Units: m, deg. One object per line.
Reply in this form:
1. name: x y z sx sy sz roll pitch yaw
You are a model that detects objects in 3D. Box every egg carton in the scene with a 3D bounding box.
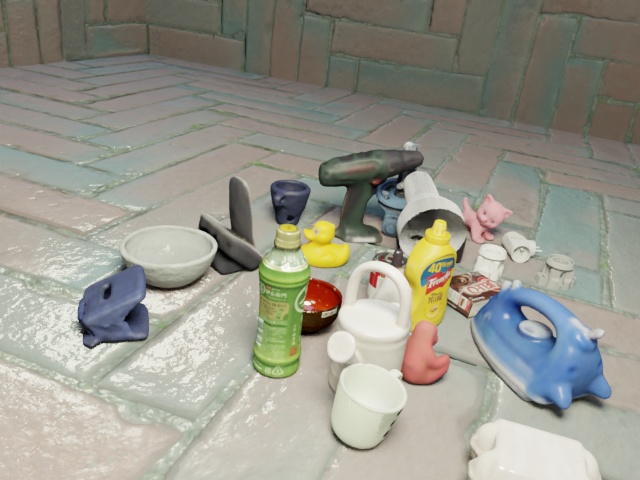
1. egg carton: 0.245 0.269 0.655 0.150 0.069 0.107 13 25 12

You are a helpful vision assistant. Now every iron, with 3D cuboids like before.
1. iron: 0.325 0.137 0.880 0.119 0.141 0.257 -5 27 -24

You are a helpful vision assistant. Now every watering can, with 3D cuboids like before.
1. watering can: 0.070 0.123 0.776 0.101 0.194 0.173 10 25 8

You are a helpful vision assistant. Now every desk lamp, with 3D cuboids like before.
1. desk lamp: 0.183 -0.009 1.075 0.118 0.213 0.203 4 25 -7

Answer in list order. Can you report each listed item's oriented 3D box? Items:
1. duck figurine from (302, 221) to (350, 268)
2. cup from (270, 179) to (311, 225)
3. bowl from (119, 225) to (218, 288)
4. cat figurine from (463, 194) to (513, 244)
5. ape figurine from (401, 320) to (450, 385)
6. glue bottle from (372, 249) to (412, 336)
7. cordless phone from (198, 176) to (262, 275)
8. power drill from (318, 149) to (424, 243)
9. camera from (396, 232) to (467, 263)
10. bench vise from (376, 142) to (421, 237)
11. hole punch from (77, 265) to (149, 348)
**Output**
1. duck figurine: 0.011 0.004 1.153 0.104 0.086 0.077 6 24 -3
2. cup: -0.075 -0.076 1.294 0.091 0.095 0.118 15 26 17
3. bowl: -0.267 0.038 1.015 0.167 0.075 0.167 6 24 -2
4. cat figurine: 0.385 -0.059 1.356 0.067 0.118 0.127 -13 31 -37
5. ape figurine: 0.151 0.160 0.841 0.076 0.092 0.077 -10 30 -33
6. glue bottle: 0.109 0.094 0.877 0.078 0.173 0.037 11 25 9
7. cordless phone: -0.169 -0.043 1.085 0.094 0.185 0.147 -15 32 -40
8. power drill: 0.105 -0.102 1.263 0.230 0.208 0.075 1 25 -14
9. camera: 0.234 -0.021 1.253 0.137 0.101 0.143 -1 26 -18
10. bench vise: 0.192 -0.139 1.353 0.121 0.220 0.207 6 24 -2
11. hole punch: -0.309 0.095 0.859 0.101 0.091 0.108 -2 26 -19
